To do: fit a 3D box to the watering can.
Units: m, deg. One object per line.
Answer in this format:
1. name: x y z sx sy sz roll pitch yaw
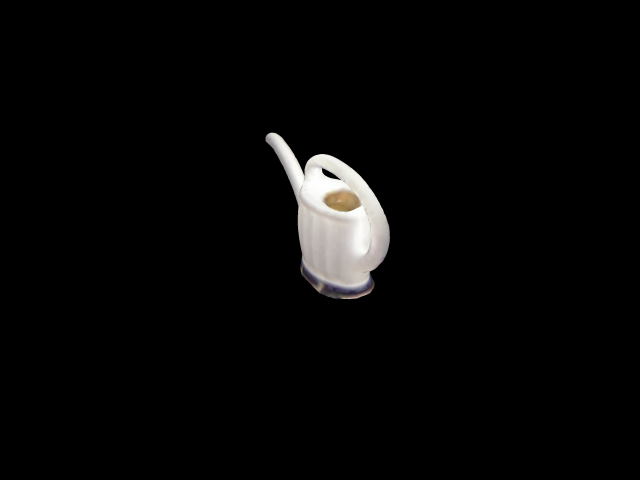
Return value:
1. watering can: 0.003 -0.043 0.850 0.105 0.220 0.353 -16 33 -26
